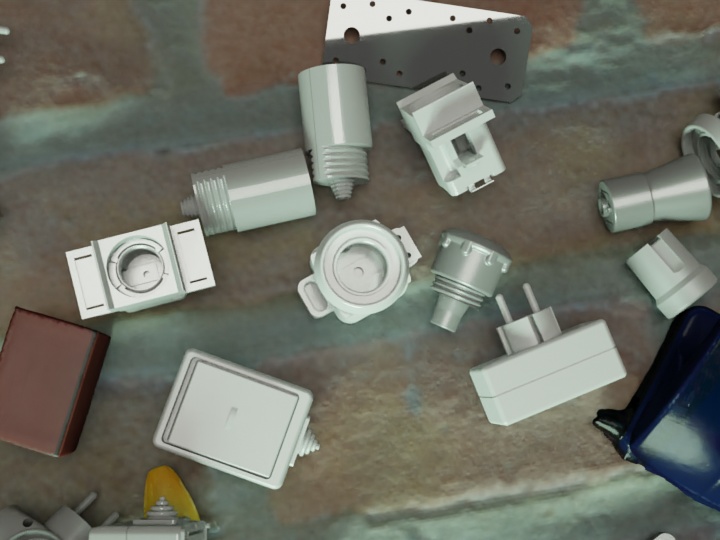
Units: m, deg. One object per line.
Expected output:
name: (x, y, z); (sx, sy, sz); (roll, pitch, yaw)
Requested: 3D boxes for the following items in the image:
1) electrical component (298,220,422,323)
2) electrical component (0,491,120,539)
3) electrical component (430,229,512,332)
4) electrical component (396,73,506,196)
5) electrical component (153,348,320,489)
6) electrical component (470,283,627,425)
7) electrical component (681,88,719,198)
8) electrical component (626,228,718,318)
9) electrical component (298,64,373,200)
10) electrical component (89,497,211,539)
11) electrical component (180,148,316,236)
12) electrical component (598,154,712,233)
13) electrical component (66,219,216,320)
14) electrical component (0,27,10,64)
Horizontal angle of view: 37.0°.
electrical component: (0.000, 0.000, 0.667); (0.078, 0.057, 0.058); (-29, 87, -7)
electrical component: (-0.179, 0.167, 0.639); (0.077, 0.044, 0.079); (36, 62, 14)
electrical component: (0.064, 0.008, 0.678); (0.048, 0.048, 0.062); (23, 89, -1)
electrical component: (0.058, -0.083, 0.674); (0.042, 0.081, 0.063); (-27, 110, -2)
electrical component: (-0.069, 0.091, 0.650); (0.096, 0.061, 0.061); (20, 83, -2)
electrical component: (0.110, 0.047, 0.675); (0.083, 0.047, 0.075); (-21, 86, -6)
electrical component: (0.247, -0.082, 0.694); (0.057, 0.058, 0.078); (-26, 86, -9)
electrical component: (0.199, 0.002, 0.691); (0.040, 0.040, 0.046); (-38, 81, -7)
electrical component: (-0.014, -0.085, 0.682); (0.043, 0.043, 0.081); (-5, 85, -5)
electrical component: (-0.121, 0.176, 0.601); (0.061, 0.061, 0.096); (-1, 80, 6)
electrical component: (-0.072, -0.047, 0.674); (0.081, 0.043, 0.043); (-13, 85, -5)
electrical component: (0.188, -0.047, 0.695); (0.065, 0.044, 0.044); (-12, 85, 0)
electrical component: (-0.131, 0.001, 0.654); (0.081, 0.064, 0.042); (-14, 86, -5)
electrical component: (-0.260, -0.145, 0.670); (0.079, 0.044, 0.077); (7, 83, -3)
